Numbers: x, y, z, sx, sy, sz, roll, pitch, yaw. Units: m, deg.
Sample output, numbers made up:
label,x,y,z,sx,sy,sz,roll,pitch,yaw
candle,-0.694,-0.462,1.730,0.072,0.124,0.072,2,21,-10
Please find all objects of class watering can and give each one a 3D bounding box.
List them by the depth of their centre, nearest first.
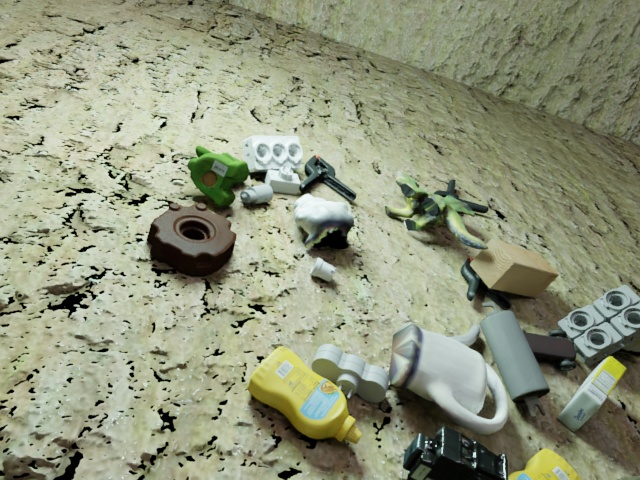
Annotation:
label,x,y,z,sx,sy,sz,roll,pitch,yaw
watering can,0.241,0.228,0.986,0.224,0.102,0.353,24,22,-1

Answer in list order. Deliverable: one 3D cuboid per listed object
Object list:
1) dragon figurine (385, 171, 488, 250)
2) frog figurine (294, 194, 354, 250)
label,x,y,z,sx,sy,sz,roll,pitch,yaw
dragon figurine,0.342,-0.088,1.425,0.244,0.120,0.416,-12,38,-40
frog figurine,0.004,-0.062,1.232,0.138,0.120,0.163,-12,55,-14
